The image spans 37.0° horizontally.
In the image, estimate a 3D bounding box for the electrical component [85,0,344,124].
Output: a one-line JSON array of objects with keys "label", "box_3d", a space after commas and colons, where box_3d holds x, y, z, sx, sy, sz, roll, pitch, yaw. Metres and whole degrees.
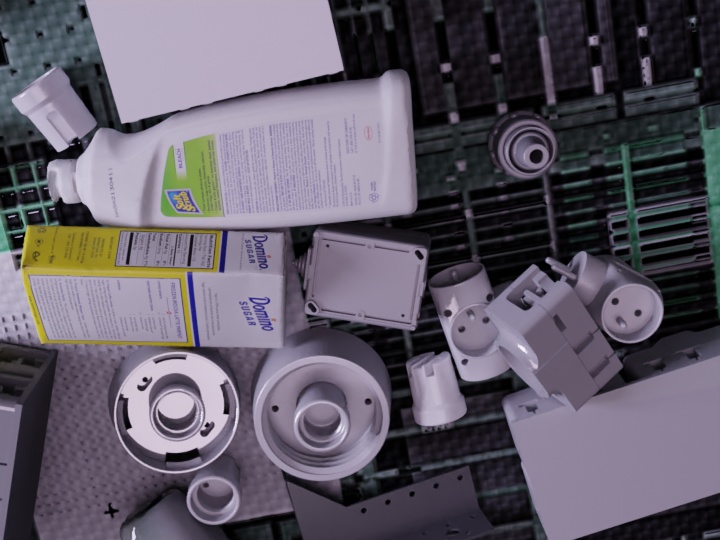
[{"label": "electrical component", "box_3d": [-0.094, -0.161, 0.716, 0.150, 0.061, 0.089, -13, 106, 1]}]

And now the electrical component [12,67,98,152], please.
[{"label": "electrical component", "box_3d": [-0.208, -0.110, 0.738, 0.040, 0.040, 0.046, -33, 111, 6]}]

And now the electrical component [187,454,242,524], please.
[{"label": "electrical component", "box_3d": [-0.109, 0.164, 0.814, 0.040, 0.046, 0.040, -1, 106, -3]}]

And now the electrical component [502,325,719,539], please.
[{"label": "electrical component", "box_3d": [0.212, 0.120, 0.810, 0.186, 0.060, 0.105, -18, 106, 2]}]

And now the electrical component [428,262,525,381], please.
[{"label": "electrical component", "box_3d": [0.099, 0.032, 0.789, 0.079, 0.044, 0.077, -21, 107, 0]}]

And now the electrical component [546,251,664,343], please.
[{"label": "electrical component", "box_3d": [0.169, 0.012, 0.769, 0.079, 0.077, 0.043, 26, 103, -9]}]

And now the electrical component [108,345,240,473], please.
[{"label": "electrical component", "box_3d": [-0.138, 0.102, 0.799, 0.099, 0.064, 0.099, -1, 95, -12]}]

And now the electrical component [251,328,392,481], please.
[{"label": "electrical component", "box_3d": [-0.028, 0.103, 0.794, 0.108, 0.060, 0.108, -1, 106, -3]}]

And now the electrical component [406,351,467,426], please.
[{"label": "electrical component", "box_3d": [0.056, 0.088, 0.805, 0.040, 0.040, 0.046, -13, 100, 1]}]

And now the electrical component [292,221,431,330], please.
[{"label": "electrical component", "box_3d": [0.000, 0.000, 0.770, 0.096, 0.061, 0.061, 9, 104, 4]}]

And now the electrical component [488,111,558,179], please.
[{"label": "electrical component", "box_3d": [0.117, -0.084, 0.748, 0.048, 0.062, 0.048, -1, 106, -3]}]

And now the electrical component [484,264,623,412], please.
[{"label": "electrical component", "box_3d": [0.133, 0.051, 0.754, 0.056, 0.050, 0.089, -42, 120, -6]}]

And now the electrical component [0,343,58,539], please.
[{"label": "electrical component", "box_3d": [-0.272, 0.156, 0.774, 0.060, 0.105, 0.186, 11, 105, -6]}]
